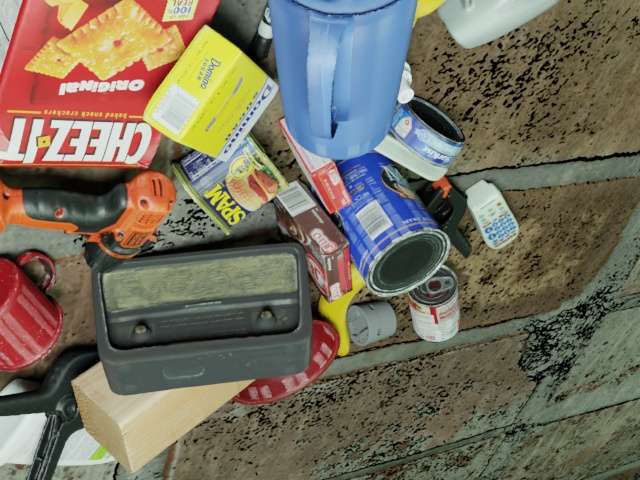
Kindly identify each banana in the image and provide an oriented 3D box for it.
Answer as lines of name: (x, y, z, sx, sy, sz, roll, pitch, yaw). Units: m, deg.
banana: (0.032, 0.083, 1.353, 0.069, 0.037, 0.198, 24, 137, -2)

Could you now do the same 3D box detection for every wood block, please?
wood block: (-0.161, 0.151, 1.192, 0.205, 0.090, 0.091, -35, 141, -31)

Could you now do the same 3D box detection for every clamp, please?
clamp: (-0.293, 0.180, 1.170, 0.209, 0.036, 0.164, -52, 138, -35)
clamp: (0.135, -0.012, 1.332, 0.120, 0.039, 0.171, -29, 142, -14)

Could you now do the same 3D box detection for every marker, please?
marker: (-0.039, -0.215, 0.972, 0.020, 0.020, 0.121, -4, 136, -33)

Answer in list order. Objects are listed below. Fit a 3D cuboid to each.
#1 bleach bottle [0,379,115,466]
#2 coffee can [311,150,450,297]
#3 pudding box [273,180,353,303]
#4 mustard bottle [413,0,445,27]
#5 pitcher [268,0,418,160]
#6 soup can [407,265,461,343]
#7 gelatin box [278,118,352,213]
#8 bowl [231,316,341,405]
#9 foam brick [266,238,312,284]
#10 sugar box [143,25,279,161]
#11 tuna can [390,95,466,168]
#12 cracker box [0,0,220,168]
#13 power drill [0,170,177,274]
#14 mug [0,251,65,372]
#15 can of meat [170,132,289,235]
bleach bottle: (-0.287, 0.235, 1.295, 0.103, 0.068, 0.250, -50, 143, 11)
coffee can: (0.065, -0.023, 1.176, 0.102, 0.140, 0.103, -20, 143, -16)
pudding box: (-0.008, 0.001, 1.176, 0.039, 0.114, 0.090, -25, 145, -15)
mustard bottle: (0.097, -0.265, 0.977, 0.096, 0.058, 0.192, -9, 139, -36)
pitcher: (0.016, -0.167, 0.944, 0.149, 0.145, 0.243, -32, 157, -16)
soup can: (0.154, 0.086, 1.437, 0.068, 0.068, 0.102, -26, 145, -8)
gelatin box: (-0.004, -0.081, 1.099, 0.030, 0.089, 0.073, -30, 145, -1)
bowl: (-0.057, 0.138, 1.355, 0.162, 0.055, 0.162, -20, 143, -16)
foam brick: (-0.056, 0.047, 1.249, 0.078, 0.051, 0.052, -46, 142, 20)
sugar box: (-0.090, -0.123, 0.939, 0.093, 0.048, 0.176, -54, 171, 5)
tuna can: (0.114, -0.118, 1.145, 0.085, 0.086, 0.034, 12, 125, -44)
cracker box: (-0.190, -0.157, 0.885, 0.163, 0.072, 0.214, -2, 136, -36)
power drill: (-0.247, -0.014, 1.006, 0.187, 0.057, 0.185, -1, 156, -31)
mug: (-0.307, 0.062, 1.061, 0.117, 0.093, 0.081, -54, 145, -21)
can of meat: (-0.089, -0.065, 1.086, 0.084, 0.057, 0.102, -36, 145, 2)
